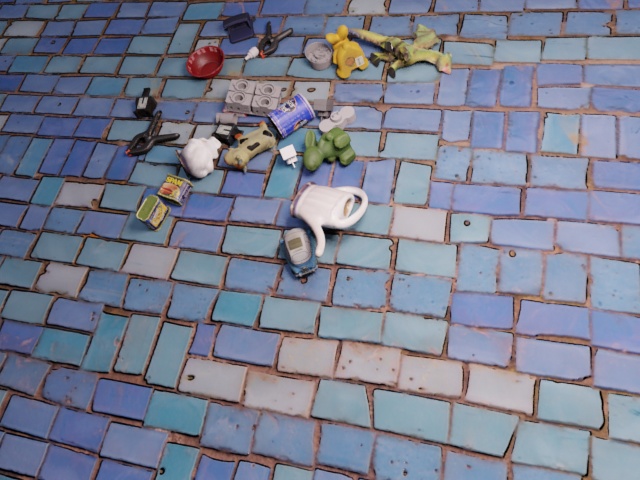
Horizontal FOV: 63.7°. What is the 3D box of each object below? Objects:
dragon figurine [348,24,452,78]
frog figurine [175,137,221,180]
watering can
[{"bbox_3d":[0.314,-0.718,1.882,0.245,0.119,0.416,-31,62,-23],"label":"dragon figurine"},{"bbox_3d":[-0.414,-0.297,1.815,0.160,0.122,0.137,-30,95,-12],"label":"frog figurine"},{"bbox_3d":[0.005,-0.079,1.570,0.225,0.101,0.354,16,41,26],"label":"watering can"}]
